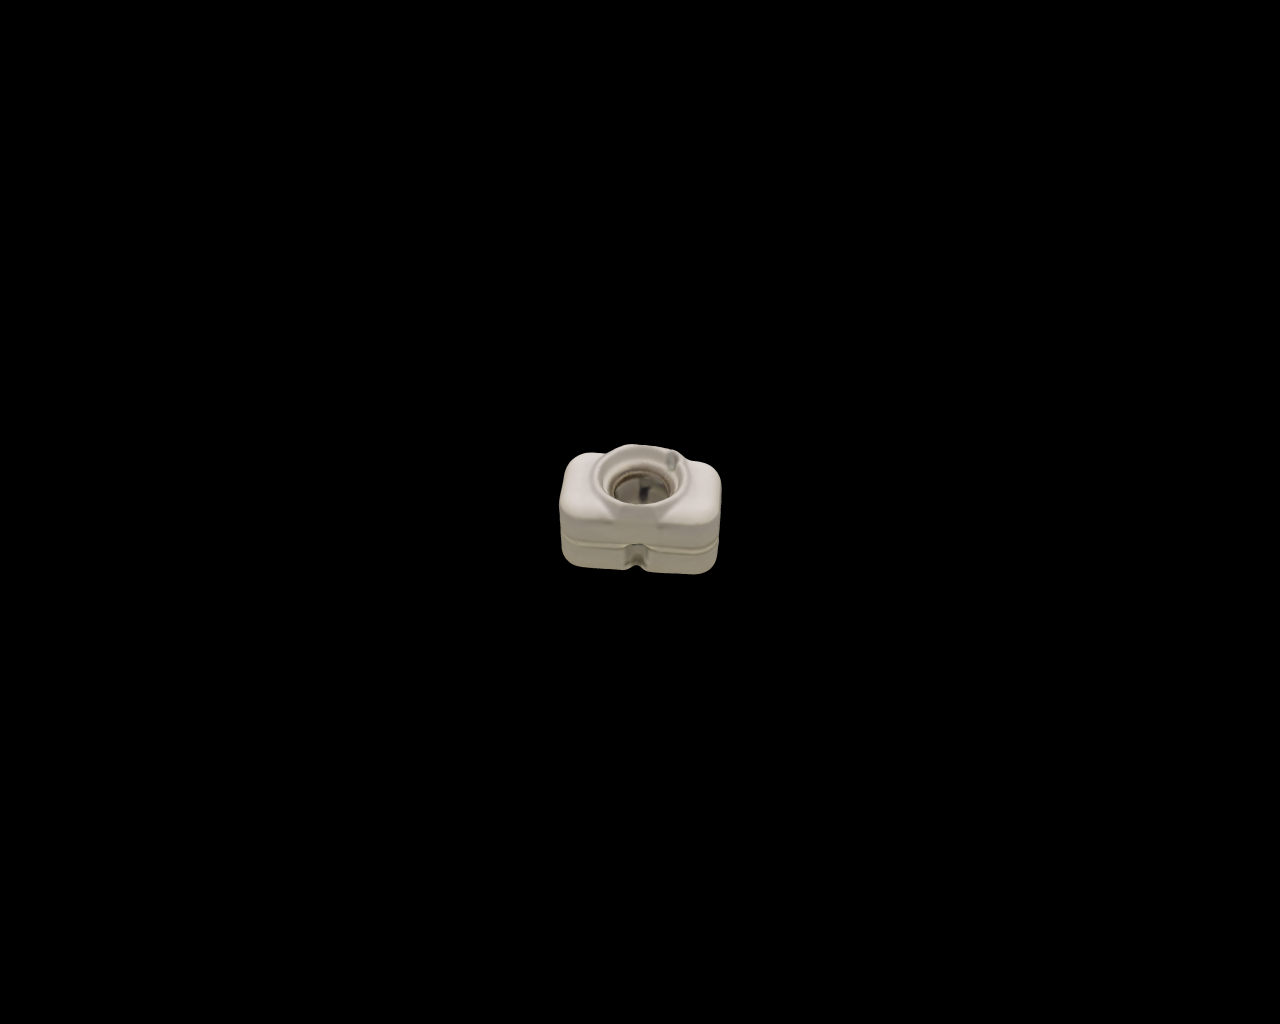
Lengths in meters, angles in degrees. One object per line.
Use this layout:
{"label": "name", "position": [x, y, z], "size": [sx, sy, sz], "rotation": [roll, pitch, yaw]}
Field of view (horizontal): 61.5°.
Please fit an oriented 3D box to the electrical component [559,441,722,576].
{"label": "electrical component", "position": [0.001, -0.003, 0.650], "size": [0.095, 0.054, 0.059], "rotation": [4, -43, 4]}
